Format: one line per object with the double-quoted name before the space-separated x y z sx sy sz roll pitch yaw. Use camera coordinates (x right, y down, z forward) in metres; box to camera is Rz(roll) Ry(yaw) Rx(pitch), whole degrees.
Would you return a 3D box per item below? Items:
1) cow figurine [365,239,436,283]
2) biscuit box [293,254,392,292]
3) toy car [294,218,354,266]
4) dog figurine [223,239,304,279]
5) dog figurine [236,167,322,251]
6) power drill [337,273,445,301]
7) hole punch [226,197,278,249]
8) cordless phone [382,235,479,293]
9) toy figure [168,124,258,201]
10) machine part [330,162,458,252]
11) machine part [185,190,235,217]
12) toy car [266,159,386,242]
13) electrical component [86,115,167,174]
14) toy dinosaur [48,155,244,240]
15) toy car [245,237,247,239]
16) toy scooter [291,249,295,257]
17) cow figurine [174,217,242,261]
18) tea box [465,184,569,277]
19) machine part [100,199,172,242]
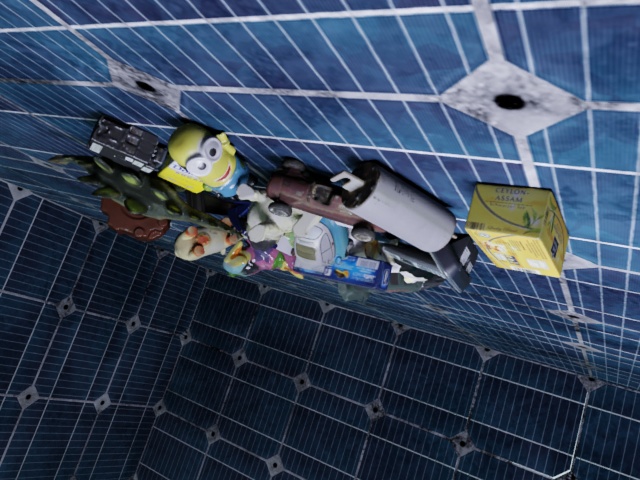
"cow figurine" 0.179 0.043 1.157 0.167 0.068 0.098 21 164 -33
"biscuit box" 0.046 0.060 1.129 0.203 0.059 0.062 10 170 29
"toy car" -0.002 -0.003 1.031 0.109 0.103 0.161 16 140 21
"dog figurine" -0.146 0.063 1.547 0.219 0.191 0.108 34 163 2
"dog figurine" -0.059 -0.048 0.961 0.172 0.121 0.190 -6 172 0
"power drill" 0.161 0.107 1.319 0.232 0.086 0.207 3 173 -39
"hole punch" -0.149 -0.041 1.243 0.142 0.092 0.116 23 173 -41
"cordless phone" 0.193 0.025 1.013 0.184 0.088 0.146 17 171 29
"toy figure" -0.176 -0.123 0.886 0.089 0.082 0.180 13 170 24
"machine part" 0.118 -0.046 0.787 0.243 0.079 0.079 27 167 -32
"machine part" -0.260 -0.082 1.281 0.138 0.084 0.039 17 137 -42
"toy car" 0.015 -0.062 0.842 0.202 0.089 0.053 18 162 1
"electrical component" -0.357 -0.174 1.000 0.134 0.058 0.115 23 170 -27
"toy dinosaur" -0.363 -0.096 1.129 0.472 0.105 0.198 19 -173 3
"toy car" -0.181 -0.033 1.412 0.073 0.056 0.202 26 167 -35
"toy scooter" 0.003 0.047 1.421 0.135 0.075 0.183 -3 158 28
"cow figurine" -0.255 -0.001 1.260 0.127 0.085 0.195 -21 -179 42
"tea box" 0.271 -0.010 0.728 0.098 0.068 0.169 10 165 33
"machine part" -0.425 -0.086 1.267 0.179 0.179 0.056 20 166 -5
